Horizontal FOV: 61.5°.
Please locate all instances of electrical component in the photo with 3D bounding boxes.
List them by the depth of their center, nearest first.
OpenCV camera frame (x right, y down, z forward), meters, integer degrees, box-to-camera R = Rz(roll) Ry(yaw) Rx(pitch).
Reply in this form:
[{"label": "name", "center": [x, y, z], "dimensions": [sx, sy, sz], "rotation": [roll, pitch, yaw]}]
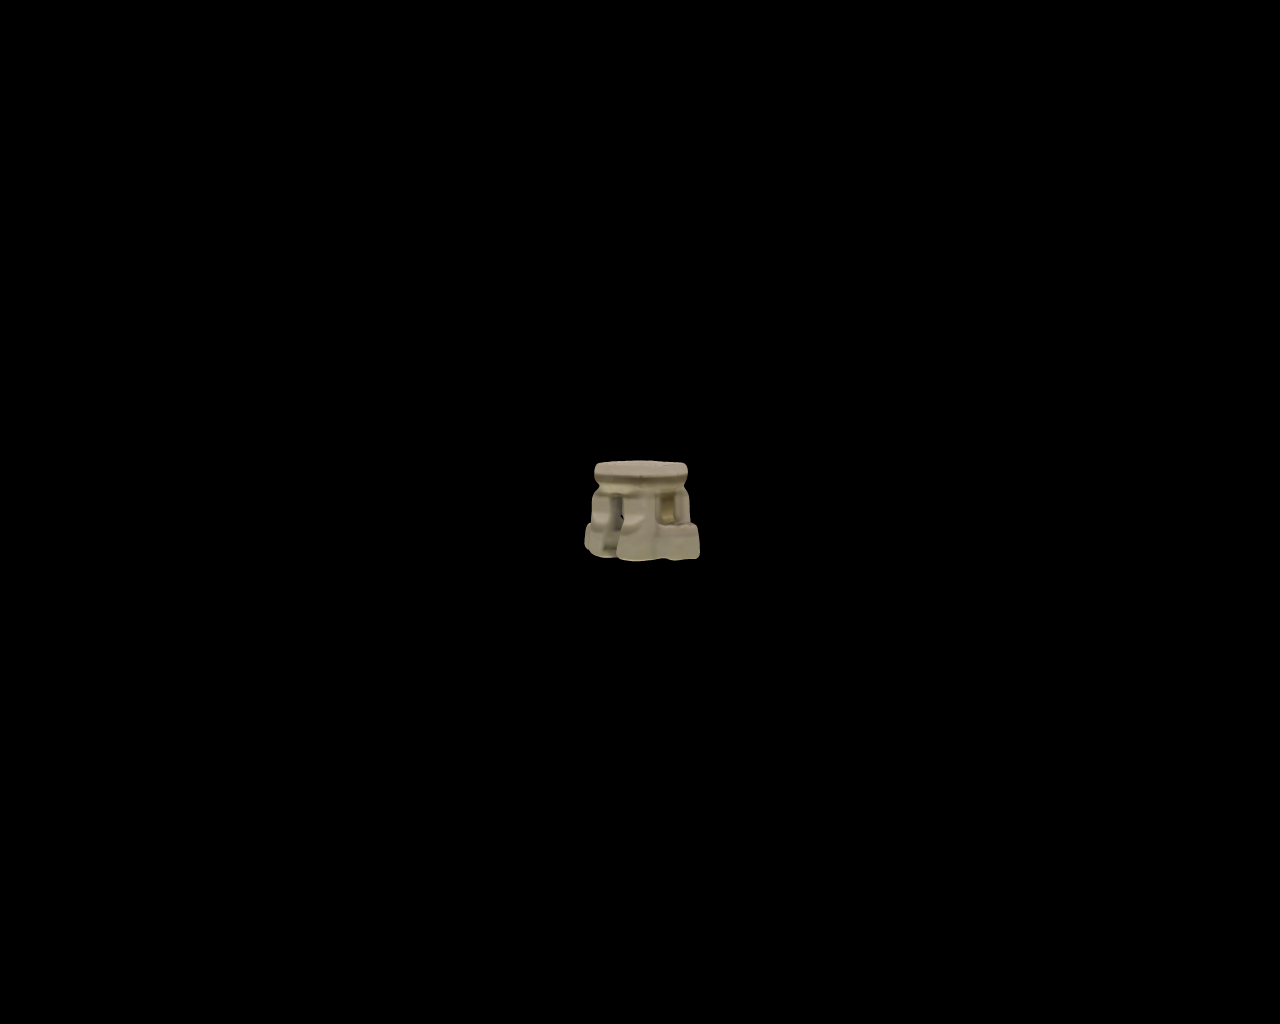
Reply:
[{"label": "electrical component", "center": [0.001, -0.003, 0.650], "dimensions": [0.078, 0.057, 0.058], "rotation": [4, 6, 43]}]
